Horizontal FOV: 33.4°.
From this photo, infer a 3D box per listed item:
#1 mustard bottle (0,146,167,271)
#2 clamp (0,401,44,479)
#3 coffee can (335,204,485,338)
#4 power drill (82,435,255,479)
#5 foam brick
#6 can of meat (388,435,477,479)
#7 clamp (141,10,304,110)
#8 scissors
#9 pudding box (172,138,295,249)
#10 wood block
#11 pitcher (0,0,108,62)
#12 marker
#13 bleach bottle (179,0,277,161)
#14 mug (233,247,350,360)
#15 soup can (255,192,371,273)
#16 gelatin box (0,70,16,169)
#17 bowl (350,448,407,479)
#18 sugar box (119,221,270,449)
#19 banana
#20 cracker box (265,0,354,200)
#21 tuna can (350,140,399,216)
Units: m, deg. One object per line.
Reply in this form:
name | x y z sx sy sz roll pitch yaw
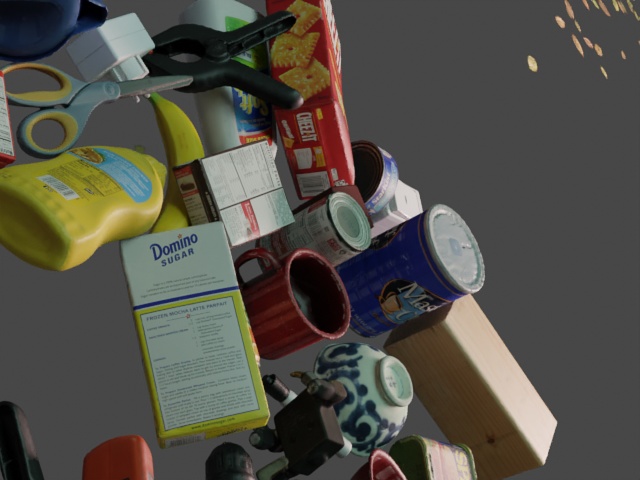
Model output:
mustard bottle | -0.187 -0.037 0.888 0.096 0.058 0.191 33 28 14
clamp | -0.192 0.229 0.704 0.210 0.036 0.164 58 27 -11
coffee can | 0.093 0.035 1.168 0.102 0.141 0.103 35 41 -37
power drill | -0.100 0.215 0.804 0.187 0.057 0.184 43 29 -46
foam brick | 0.008 -0.020 1.148 0.051 0.078 0.053 -9 73 -55
can of meat | 0.119 0.259 1.116 0.083 0.058 0.102 23 49 -43
clamp | -0.096 -0.173 1.058 0.039 0.171 0.120 94 -17 -54
scissors | -0.193 -0.114 0.947 0.201 0.016 0.096 2 72 -38
pudding box | -0.078 -0.041 1.001 0.113 0.039 0.090 -25 96 -56
wood block | 0.174 0.168 1.231 0.206 0.091 0.090 55 33 -11
pitcher | -0.246 -0.273 0.946 0.149 0.145 0.242 60 26 -27
marker | -0.014 0.169 1.027 0.121 0.020 0.020 45 35 -25
bleach bottle | -0.083 -0.128 1.118 0.102 0.068 0.251 14 57 -51
mug | -0.038 0.057 1.018 0.117 0.082 0.093 49 34 -21
soup can | -0.007 0.001 1.087 0.068 0.102 0.068 34 41 -36
gelatin box | -0.283 -0.101 0.840 0.073 0.030 0.089 16 53 -51
bowl | 0.059 0.279 0.988 0.162 0.055 0.162 60 13 -24
sugar box | -0.108 0.078 0.896 0.093 0.048 0.176 -10 68 -12
banana | -0.139 -0.058 1.011 0.069 0.037 0.198 8 55 -26
cracker box | -0.011 -0.178 1.181 0.164 0.072 0.213 74 10 -56
tuna can | 0.048 -0.070 1.238 0.033 0.086 0.086 25 47 -46
